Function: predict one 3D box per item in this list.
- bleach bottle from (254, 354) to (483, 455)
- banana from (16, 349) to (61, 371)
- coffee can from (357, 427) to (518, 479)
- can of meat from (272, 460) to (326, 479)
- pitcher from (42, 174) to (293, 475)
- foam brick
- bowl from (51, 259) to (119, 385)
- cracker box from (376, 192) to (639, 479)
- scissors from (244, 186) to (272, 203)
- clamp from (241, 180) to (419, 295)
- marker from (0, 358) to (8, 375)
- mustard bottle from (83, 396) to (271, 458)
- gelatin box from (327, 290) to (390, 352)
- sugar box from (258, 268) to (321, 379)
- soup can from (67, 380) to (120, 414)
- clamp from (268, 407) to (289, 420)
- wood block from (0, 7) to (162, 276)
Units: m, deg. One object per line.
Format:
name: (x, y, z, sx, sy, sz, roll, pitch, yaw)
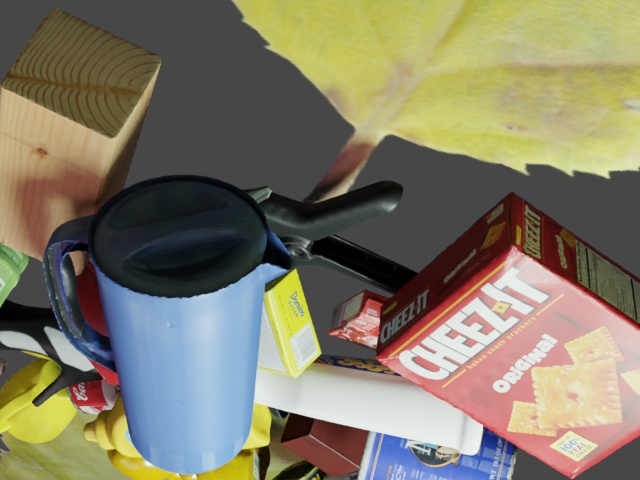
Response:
bleach bottle: (0.021, 0.137, 0.977, 0.251, 0.068, 0.102, 8, -174, 3)
banana: (-0.366, 0.115, 1.201, 0.198, 0.037, 0.069, 1, 102, 32)
coffee can: (0.116, 0.215, 1.054, 0.140, 0.102, 0.103, 14, 144, 8)
can of meat: (-0.015, 0.296, 1.180, 0.057, 0.102, 0.084, -22, 89, 20)
pitcher: (-0.118, 0.076, 0.855, 0.149, 0.144, 0.243, 40, 144, 33)
foam brick: (0.007, 0.210, 1.146, 0.078, 0.051, 0.053, 38, 140, -23)
bowl: (-0.204, 0.083, 1.007, 0.162, 0.055, 0.162, 50, 168, 14)
cracker box: (0.177, 0.084, 0.844, 0.213, 0.072, 0.164, 32, 127, -17)
scissors: (-0.104, 0.004, 0.892, 0.202, 0.016, 0.096, 1, 106, 43)
clamp: (-0.006, 0.001, 0.887, 0.210, 0.036, 0.164, 4, 148, 28)
marker: (-0.439, 0.135, 1.295, 0.121, 0.020, 0.020, 20, 145, 1)
mustard bottle: (-0.153, 0.185, 1.084, 0.192, 0.058, 0.096, -10, 143, 17)
gelatin box: (0.055, 0.076, 0.939, 0.073, 0.030, 0.089, 21, 161, -12)
sugar box: (-0.088, 0.062, 0.956, 0.177, 0.048, 0.093, 10, 126, 40)
soup can: (-0.217, 0.157, 1.172, 0.102, 0.068, 0.068, -6, 137, 32)
clamp: (-0.062, 0.123, 1.074, 0.171, 0.039, 0.120, 36, 134, -11)
wood block: (-0.200, -0.069, 0.846, 0.091, 0.090, 0.206, 25, 145, -5)
